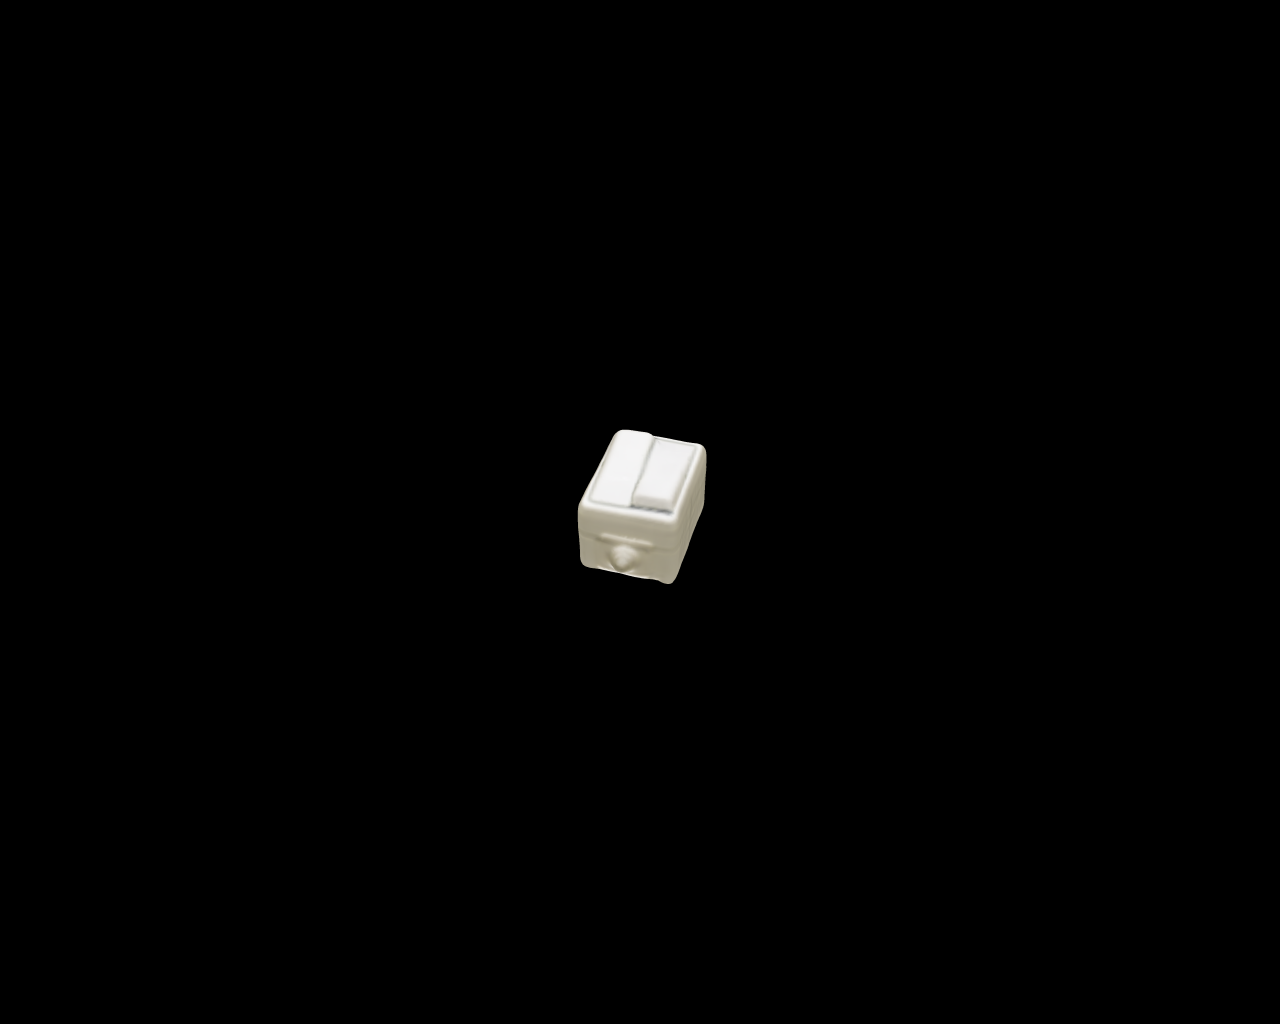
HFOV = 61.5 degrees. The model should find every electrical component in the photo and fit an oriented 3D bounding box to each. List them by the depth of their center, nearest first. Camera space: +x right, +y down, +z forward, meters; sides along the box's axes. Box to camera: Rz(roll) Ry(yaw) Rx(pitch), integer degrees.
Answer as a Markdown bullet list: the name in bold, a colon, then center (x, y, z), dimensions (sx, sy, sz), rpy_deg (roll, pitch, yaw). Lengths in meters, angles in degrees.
- **electrical component**: center (0.001, -0.003, 0.650), dimensions (0.062, 0.061, 0.096), rpy_deg (11, 43, 12)
